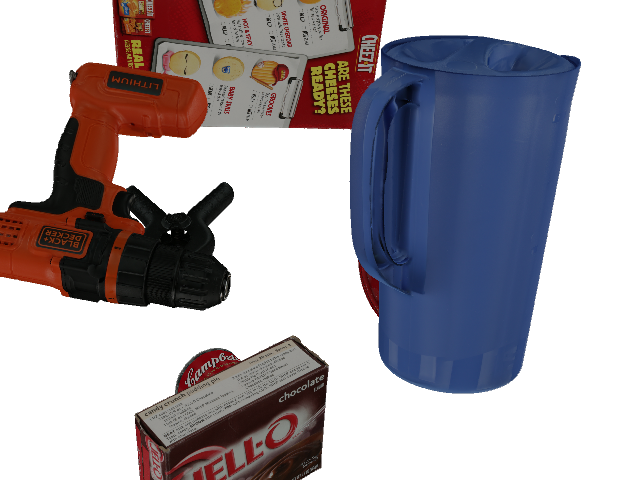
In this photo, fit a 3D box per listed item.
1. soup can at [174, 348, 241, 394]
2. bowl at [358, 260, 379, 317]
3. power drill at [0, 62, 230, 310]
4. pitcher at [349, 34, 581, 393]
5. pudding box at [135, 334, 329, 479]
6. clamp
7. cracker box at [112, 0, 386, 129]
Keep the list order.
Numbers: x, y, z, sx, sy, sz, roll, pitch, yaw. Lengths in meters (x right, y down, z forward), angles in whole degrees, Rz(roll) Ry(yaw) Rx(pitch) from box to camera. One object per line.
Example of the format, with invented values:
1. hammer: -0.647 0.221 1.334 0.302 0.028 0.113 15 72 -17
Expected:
1. soup can: -0.070 0.142 0.907 0.068 0.068 0.102 0 18 -37
2. bowl: 0.120 0.026 1.218 0.161 0.162 0.055 0 -7 -41
3. power drill: -0.141 -0.040 0.789 0.184 0.187 0.057 11 -33 3
4. pitcher: 0.093 -0.017 0.750 0.149 0.243 0.145 4 21 2
5. pudding box: -0.050 0.116 0.616 0.113 0.090 0.039 -26 48 -32
6. clamp: -0.141 -0.014 1.122 0.120 0.039 0.171 -12 38 -7
7. cracker box: -0.061 -0.174 0.880 0.213 0.072 0.164 -1 -41 -6
